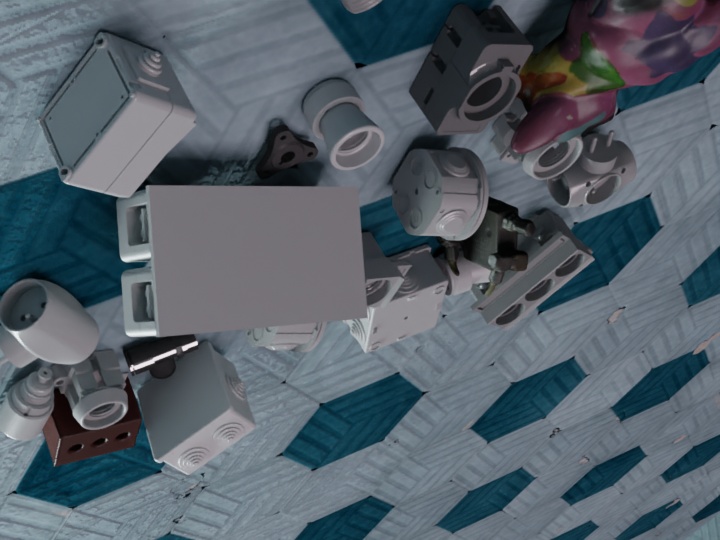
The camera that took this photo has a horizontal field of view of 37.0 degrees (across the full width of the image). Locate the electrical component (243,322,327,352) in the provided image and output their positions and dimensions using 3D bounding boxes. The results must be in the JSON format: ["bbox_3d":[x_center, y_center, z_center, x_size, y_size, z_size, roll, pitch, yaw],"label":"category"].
[{"bbox_3d":[-0.067,0.033,0.948,0.051,0.080,0.080,2,137,-35],"label":"electrical component"}]

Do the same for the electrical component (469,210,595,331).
[{"bbox_3d":[0.174,-0.001,1.125,0.121,0.063,0.079,-42,148,19],"label":"electrical component"}]

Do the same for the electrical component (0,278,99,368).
[{"bbox_3d":[-0.257,0.050,0.841,0.079,0.043,0.077,-31,151,3],"label":"electrical component"}]

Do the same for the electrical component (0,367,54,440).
[{"bbox_3d":[-0.281,0.111,0.916,0.040,0.040,0.078,-1,139,-41],"label":"electrical component"}]

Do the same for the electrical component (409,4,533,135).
[{"bbox_3d":[0.086,-0.150,0.828,0.050,0.055,0.089,-7,143,-35],"label":"electrical component"}]

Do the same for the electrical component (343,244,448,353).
[{"bbox_3d":[0.035,0.030,1.063,0.100,0.048,0.099,-20,149,-20],"label":"electrical component"}]

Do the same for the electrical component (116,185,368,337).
[{"bbox_3d":[-0.089,-0.008,0.824,0.186,0.105,0.060,-3,178,-39],"label":"electrical component"}]

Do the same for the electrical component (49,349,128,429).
[{"bbox_3d":[-0.230,0.104,0.934,0.066,0.055,0.048,-4,141,-37],"label":"electrical component"}]

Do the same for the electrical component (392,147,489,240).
[{"bbox_3d":[0.068,-0.066,0.919,0.051,0.080,0.080,0,139,-33],"label":"electrical component"}]

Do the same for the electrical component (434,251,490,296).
[{"bbox_3d":[0.107,-0.002,1.083,0.055,0.045,0.045,-19,148,-18],"label":"electrical component"}]

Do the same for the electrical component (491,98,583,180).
[{"bbox_3d":[0.158,-0.117,0.941,0.058,0.057,0.078,3,136,-44],"label":"electrical component"}]

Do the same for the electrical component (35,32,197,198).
[{"bbox_3d":[-0.150,-0.101,0.688,0.096,0.061,0.061,-45,148,24],"label":"electrical component"}]

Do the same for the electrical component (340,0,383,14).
[{"bbox_3d":[-0.003,-0.198,0.689,0.043,0.043,0.081,-33,150,5],"label":"electrical component"}]

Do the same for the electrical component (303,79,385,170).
[{"bbox_3d":[-0.013,-0.109,0.803,0.045,0.055,0.045,-22,149,-14],"label":"electrical component"}]

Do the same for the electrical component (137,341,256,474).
[{"bbox_3d":[-0.152,0.130,1.001,0.100,0.099,0.048,-36,137,9],"label":"electrical component"}]

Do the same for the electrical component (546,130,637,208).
[{"bbox_3d":[0.226,-0.104,1.034,0.077,0.044,0.079,-21,149,-16],"label":"electrical component"}]

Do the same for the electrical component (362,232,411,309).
[{"bbox_3d":[0.000,0.000,0.972,0.081,0.063,0.042,-4,142,-38],"label":"electrical component"}]
